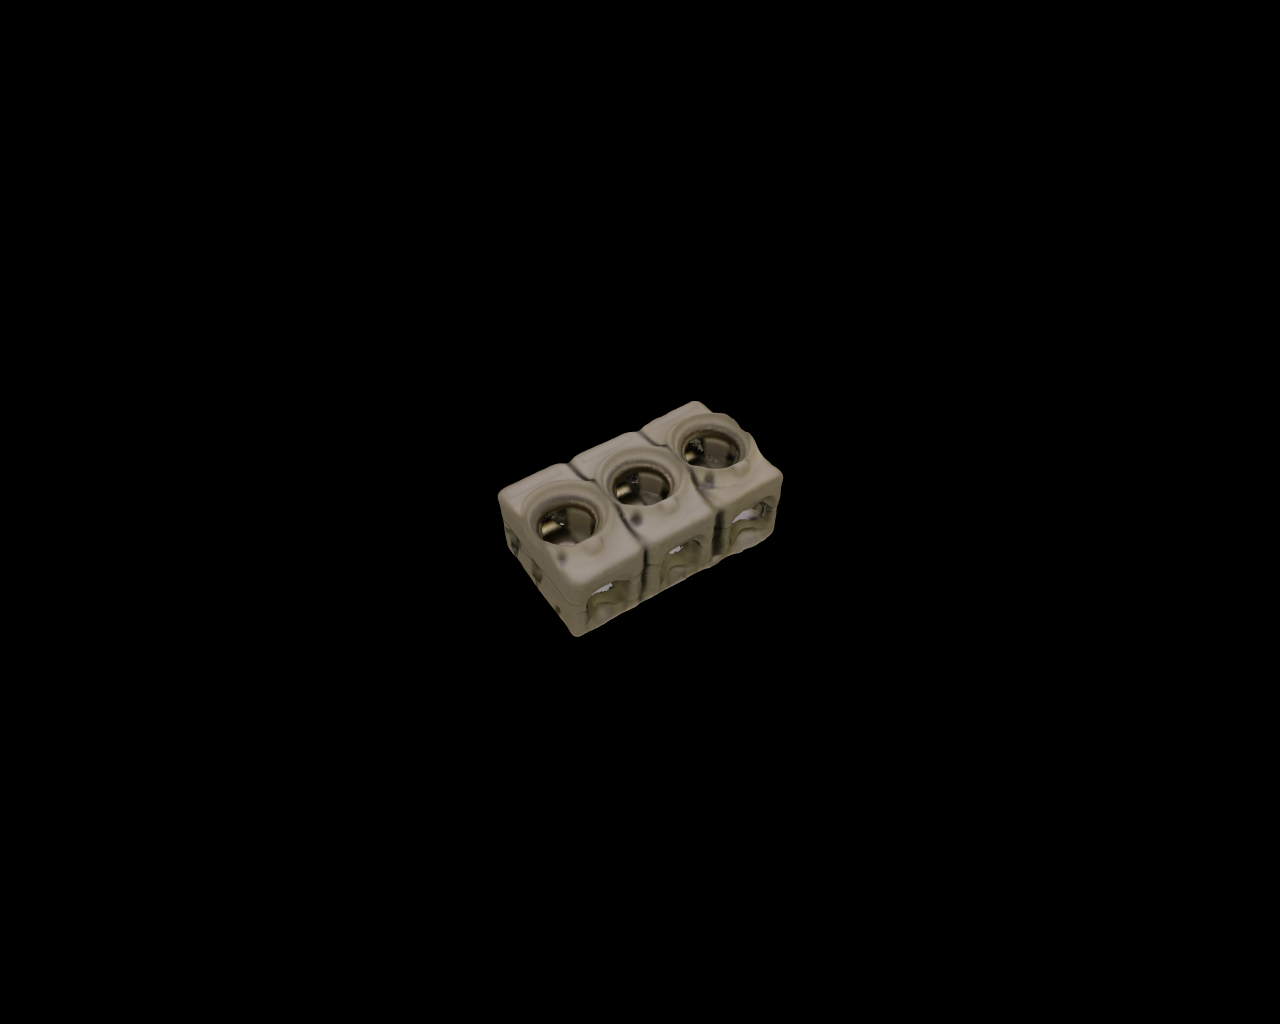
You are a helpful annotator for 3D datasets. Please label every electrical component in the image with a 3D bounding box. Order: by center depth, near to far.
[{"bbox_3d":[0.001,-0.003,0.650,0.150,0.061,0.089,-27,53,-22],"label":"electrical component"}]
